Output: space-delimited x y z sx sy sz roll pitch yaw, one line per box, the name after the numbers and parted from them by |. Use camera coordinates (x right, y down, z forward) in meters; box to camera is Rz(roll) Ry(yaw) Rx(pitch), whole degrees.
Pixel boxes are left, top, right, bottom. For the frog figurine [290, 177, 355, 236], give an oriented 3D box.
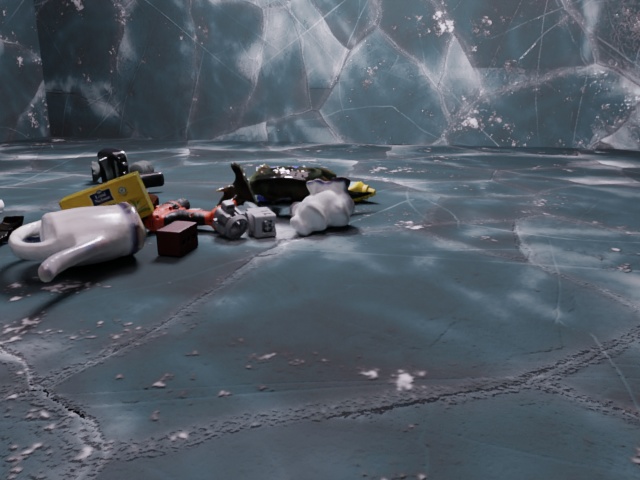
0.004 -0.060 1.189 0.138 0.120 0.163 12 54 15 | frog figurine

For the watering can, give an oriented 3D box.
-0.419 0.004 0.917 0.226 0.103 0.350 -12 20 -33 | watering can
